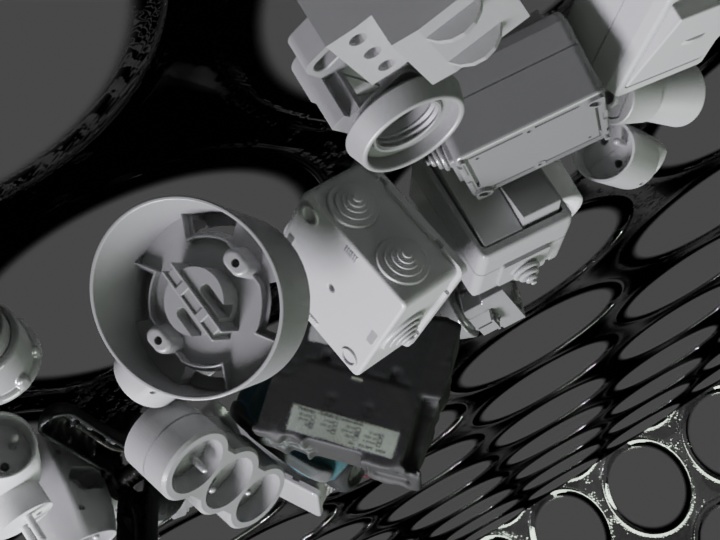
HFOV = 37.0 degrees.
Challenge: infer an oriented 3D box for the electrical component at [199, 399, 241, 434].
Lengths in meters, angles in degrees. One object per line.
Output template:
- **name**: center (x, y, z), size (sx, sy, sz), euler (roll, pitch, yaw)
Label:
- **electrical component**: center (-0.122, 0.130, 0.813), size (0.055, 0.045, 0.045), euler (-31, 160, 4)

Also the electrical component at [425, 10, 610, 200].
- **electrical component**: center (0.075, -0.085, 0.566), size (0.096, 0.061, 0.062), euler (-25, 161, 9)

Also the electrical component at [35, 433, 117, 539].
- **electrical component**: center (-0.188, 0.150, 0.722), size (0.043, 0.077, 0.079), euler (-35, 159, 13)

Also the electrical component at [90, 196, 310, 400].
- **electrical component**: center (-0.077, 0.015, 0.535), size (0.099, 0.099, 0.064), euler (-38, 165, 18)

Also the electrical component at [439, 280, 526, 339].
- **electrical component**: center (0.095, 0.024, 0.852), size (0.055, 0.066, 0.048), euler (-30, 127, 20)

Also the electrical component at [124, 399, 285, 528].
- **electrical component**: center (-0.109, 0.118, 0.703), size (0.052, 0.074, 0.138), euler (-52, 149, -7)

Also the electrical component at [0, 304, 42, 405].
- **electrical component**: center (-0.181, 0.033, 0.507), size (0.048, 0.048, 0.062), euler (-26, 153, -11)

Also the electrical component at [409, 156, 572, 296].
- **electrical component**: center (0.078, -0.035, 0.626), size (0.062, 0.096, 0.061), euler (-25, 158, -12)

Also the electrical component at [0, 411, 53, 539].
- **electrical component**: center (-0.213, 0.136, 0.650), size (0.044, 0.079, 0.077), euler (-27, 162, -37)

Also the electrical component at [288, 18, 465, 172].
- **electrical component**: center (0.011, -0.081, 0.481), size (0.058, 0.057, 0.078), euler (-41, 157, 26)

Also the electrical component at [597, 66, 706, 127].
- **electrical component**: center (0.177, -0.109, 0.670), size (0.065, 0.044, 0.044), euler (-10, 152, -34)

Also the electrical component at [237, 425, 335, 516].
- **electrical component**: center (-0.061, 0.152, 0.878), size (0.048, 0.100, 0.099), euler (-61, 170, -21)

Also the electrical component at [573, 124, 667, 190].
- **electrical component**: center (0.183, -0.078, 0.746), size (0.043, 0.043, 0.081), euler (-41, 158, 25)

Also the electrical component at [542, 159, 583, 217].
- **electrical component**: center (0.113, -0.051, 0.706), size (0.055, 0.047, 0.055), euler (-26, 159, -11)

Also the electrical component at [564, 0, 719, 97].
- **electrical component**: center (0.152, -0.133, 0.549), size (0.062, 0.061, 0.096), euler (-23, 159, -18)

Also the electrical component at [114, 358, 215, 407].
- **electrical component**: center (-0.095, 0.042, 0.645), size (0.077, 0.043, 0.079), euler (-43, 156, 31)

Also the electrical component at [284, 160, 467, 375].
- **electrical component**: center (0.000, 0.000, 0.601), size (0.048, 0.099, 0.099), euler (-32, 164, -34)
